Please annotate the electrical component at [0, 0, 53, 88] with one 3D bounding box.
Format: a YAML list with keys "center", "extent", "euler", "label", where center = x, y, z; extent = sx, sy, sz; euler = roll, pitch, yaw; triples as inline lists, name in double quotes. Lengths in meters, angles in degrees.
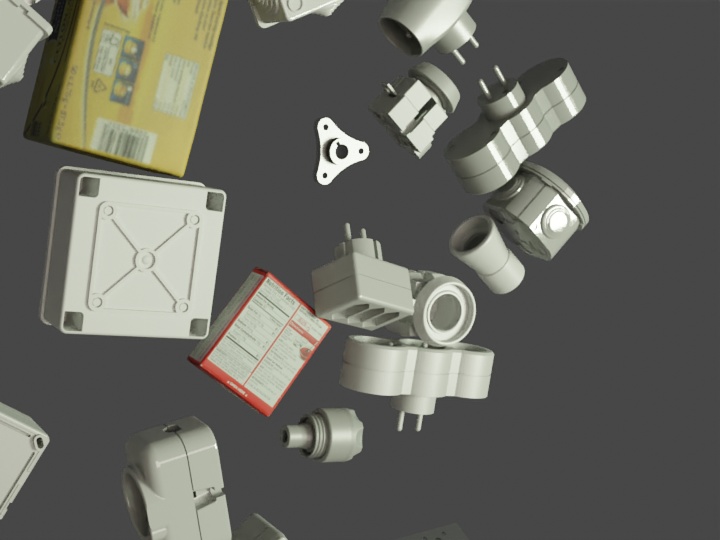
- center: [-0.246, -0.148, 0.639]
  extent: [0.100, 0.100, 0.048]
  euler: [43, 63, -30]
  label: "electrical component"

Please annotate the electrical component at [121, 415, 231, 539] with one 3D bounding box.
- center: [-0.136, 0.162, 0.785]
  extent: [0.059, 0.054, 0.095]
  euler: [-15, 106, -29]
  label: "electrical component"

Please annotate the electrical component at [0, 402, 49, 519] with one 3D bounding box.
- center: [-0.263, 0.108, 0.694]
  extent: [0.096, 0.061, 0.061]
  euler: [35, 80, -31]
  label: "electrical component"

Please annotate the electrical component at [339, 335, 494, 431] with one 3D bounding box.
- center: [0.046, 0.097, 0.885]
  extent: [0.138, 0.052, 0.073]
  euler: [6, 95, -32]
  label: "electrical component"

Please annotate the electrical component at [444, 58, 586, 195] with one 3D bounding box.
- center: [0.121, -0.133, 0.890]
  extent: [0.138, 0.052, 0.073]
  euler: [-44, 117, -18]
  label: "electrical component"

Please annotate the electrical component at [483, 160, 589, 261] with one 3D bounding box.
- center: [0.148, -0.050, 0.906]
  extent: [0.051, 0.080, 0.080]
  euler: [-49, 119, -9]
  label: "electrical component"

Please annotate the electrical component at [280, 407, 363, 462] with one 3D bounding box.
- center: [-0.032, 0.130, 0.850]
  extent: [0.062, 0.043, 0.043]
  euler: [3, 97, -30]
  label: "electrical component"

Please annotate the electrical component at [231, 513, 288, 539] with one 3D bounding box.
- center: [-0.068, 0.250, 0.838]
  extent: [0.062, 0.061, 0.096]
  euler: [-41, 117, -19]
  label: "electrical component"

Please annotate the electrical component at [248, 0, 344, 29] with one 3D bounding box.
- center: [-0.042, -0.231, 0.776]
  extent: [0.100, 0.048, 0.099]
  euler: [-29, 112, -24]
  label: "electrical component"

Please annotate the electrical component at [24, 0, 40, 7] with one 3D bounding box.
- center: [-0.219, -0.183, 0.678]
  extent: [0.040, 0.046, 0.040]
  euler: [-6, 102, -30]
  label: "electrical component"

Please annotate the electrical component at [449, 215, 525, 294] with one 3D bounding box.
- center: [0.111, -0.010, 0.913]
  extent: [0.044, 0.044, 0.065]
  euler: [-53, 125, -13]
  label: "electrical component"

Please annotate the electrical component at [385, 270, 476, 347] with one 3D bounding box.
- center: [0.057, 0.031, 0.878]
  extent: [0.078, 0.057, 0.058]
  euler: [3, 97, -32]
  label: "electrical component"

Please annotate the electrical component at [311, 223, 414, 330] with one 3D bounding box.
- center: [0.000, 0.000, 0.841]
  extent: [0.066, 0.047, 0.076]
  euler: [17, 57, -45]
  label: "electrical component"

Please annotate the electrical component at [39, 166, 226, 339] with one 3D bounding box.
- center: [-0.156, -0.011, 0.741]
  extent: [0.109, 0.056, 0.108]
  euler: [5, 96, -32]
  label: "electrical component"

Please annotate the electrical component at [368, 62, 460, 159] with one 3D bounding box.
- center: [0.045, -0.130, 0.850]
  extent: [0.055, 0.048, 0.066]
  euler: [-47, 119, -7]
  label: "electrical component"

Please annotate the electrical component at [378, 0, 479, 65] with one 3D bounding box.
- center: [0.065, -0.198, 0.850]
  extent: [0.079, 0.043, 0.077]
  euler: [46, 75, -29]
  label: "electrical component"
